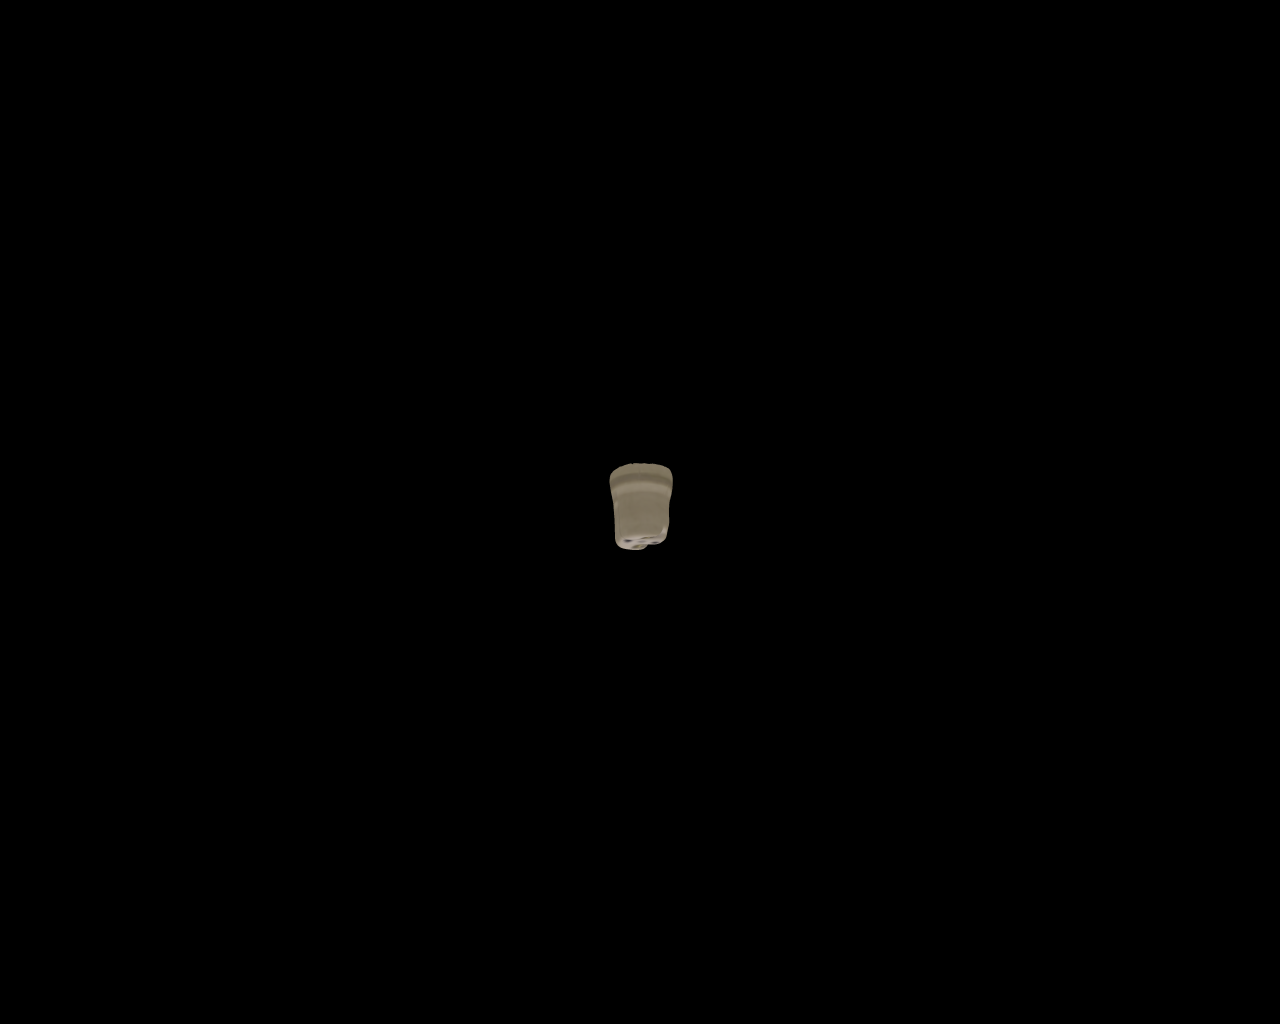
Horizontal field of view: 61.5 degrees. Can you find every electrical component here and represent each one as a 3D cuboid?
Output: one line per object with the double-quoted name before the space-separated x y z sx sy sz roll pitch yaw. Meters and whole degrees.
"electrical component" 0.001 -0.003 0.650 0.040 0.046 0.040 0 -20 0
